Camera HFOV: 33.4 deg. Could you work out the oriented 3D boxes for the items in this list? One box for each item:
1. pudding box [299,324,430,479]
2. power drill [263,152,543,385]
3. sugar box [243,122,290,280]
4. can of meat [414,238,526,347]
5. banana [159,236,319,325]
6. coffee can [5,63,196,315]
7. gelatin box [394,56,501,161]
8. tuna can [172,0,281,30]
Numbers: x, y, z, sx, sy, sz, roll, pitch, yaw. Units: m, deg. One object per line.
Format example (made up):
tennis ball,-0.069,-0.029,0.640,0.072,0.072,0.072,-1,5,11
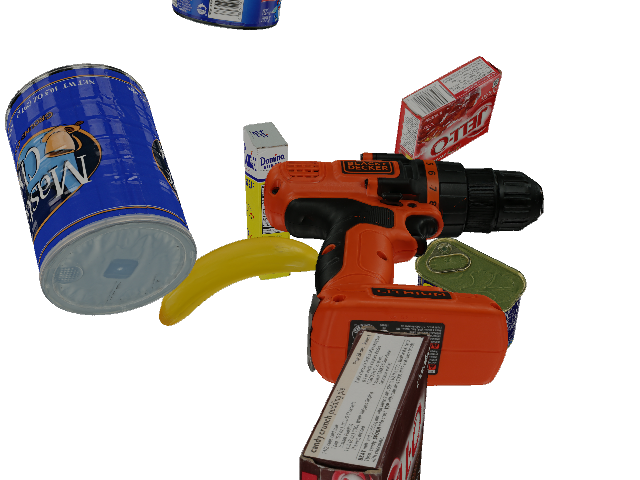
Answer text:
pudding box,0.021,0.104,0.478,0.039,0.090,0.113,8,27,11
power drill,0.058,0.009,0.642,0.184,0.057,0.187,0,31,-3
sugar box,-0.067,-0.049,1.329,0.048,0.176,0.093,-9,25,-12
can of meat,0.139,0.058,1.013,0.102,0.084,0.057,28,56,25
banana,-0.083,0.035,1.039,0.198,0.069,0.037,-15,21,20
coffee can,-0.152,-0.035,0.728,0.102,0.140,0.103,-16,-32,-10
gelatin box,0.105,-0.102,0.883,0.089,0.030,0.073,-31,-29,-22
tuna can,-0.072,-0.191,0.833,0.086,0.034,0.086,8,23,-3
